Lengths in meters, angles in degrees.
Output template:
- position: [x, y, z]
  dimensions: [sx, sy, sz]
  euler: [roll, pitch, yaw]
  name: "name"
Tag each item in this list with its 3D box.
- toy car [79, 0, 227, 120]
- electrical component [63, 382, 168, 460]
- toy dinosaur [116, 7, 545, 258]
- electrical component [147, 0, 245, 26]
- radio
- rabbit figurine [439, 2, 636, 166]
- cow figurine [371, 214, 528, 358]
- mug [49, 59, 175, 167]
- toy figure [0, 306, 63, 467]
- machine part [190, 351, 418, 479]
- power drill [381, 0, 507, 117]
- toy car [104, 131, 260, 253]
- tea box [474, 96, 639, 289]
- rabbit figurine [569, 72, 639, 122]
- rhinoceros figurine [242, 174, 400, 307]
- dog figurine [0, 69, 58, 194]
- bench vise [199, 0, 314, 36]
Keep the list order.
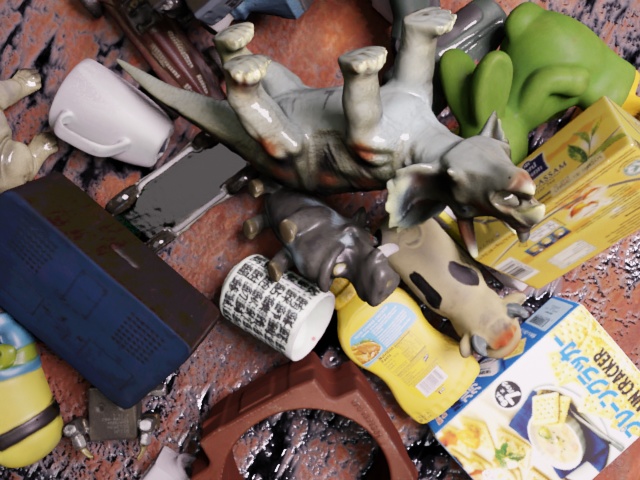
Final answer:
- position: [-0.176, -0.221, 0.570]
  dimensions: [0.089, 0.053, 0.202]
  euler: [-36, 93, -4]
  name: "toy car"
- position: [-0.222, 0.195, 0.588]
  dimensions: [0.102, 0.045, 0.078]
  euler: [4, 94, -4]
  name: "electrical component"
- position: [0.006, -0.096, 0.496]
  dimensions: [0.405, 0.131, 0.191]
  euler: [11, 134, 29]
  name: "toy dinosaur"
- position: [-0.110, -0.259, 0.465]
  dimensions: [0.115, 0.058, 0.134]
  euler: [-34, 86, 21]
  name: "electrical component"
- position: [-0.231, 0.055, 0.547]
  dimensions: [0.229, 0.073, 0.131]
  euler: [42, 116, -3]
  name: "radio"
- position: [0.194, -0.130, 0.525]
  dimensions: [0.159, 0.121, 0.170]
  euler: [33, 89, -30]
  name: "rabbit figurine"
- position: [0.137, 0.044, 0.562]
  dimensions: [0.085, 0.127, 0.195]
  euler: [-43, 92, 5]
  name: "cow figurine"
- position: [-0.209, -0.119, 0.547]
  dimensions: [0.107, 0.110, 0.080]
  euler: [28, 119, -13]
  name: "mug"
- position: [-0.328, 0.149, 0.563]
  dimensions: [0.089, 0.082, 0.180]
  euler: [-8, 91, -2]
  name: "toy figure"
- position: [-0.015, 0.237, 0.570]
  dimensions: [0.201, 0.087, 0.201]
  euler: [-30, 99, 4]
  name: "machine part"
- position: [0.078, -0.203, 0.537]
  dimensions: [0.232, 0.086, 0.207]
  euler: [-37, 122, -5]
  name: "power drill"
- position: [-0.145, -0.054, 0.578]
  dimensions: [0.202, 0.056, 0.073]
  euler: [-37, 100, 0]
  name: "toy car"
- position: [0.228, -0.035, 0.494]
  dimensions: [0.098, 0.068, 0.169]
  euler: [24, 133, -26]
  name: "tea box"
- position: [0.323, -0.110, 0.545]
  dimensions: [0.162, 0.173, 0.122]
  euler: [-43, 98, -5]
  name: "rabbit figurine"
- position: [-0.001, -0.002, 0.541]
  dimensions: [0.112, 0.191, 0.073]
  euler: [-12, 130, -36]
  name: "rhinoceros figurine"
- position: [-0.346, -0.110, 0.495]
  dimensions: [0.121, 0.190, 0.172]
  euler: [-13, 95, -3]
  name: "dog figurine"
- position: [-0.098, -0.322, 0.543]
  dimensions: [0.241, 0.129, 0.223]
  euler: [29, 101, 16]
  name: "bench vise"
